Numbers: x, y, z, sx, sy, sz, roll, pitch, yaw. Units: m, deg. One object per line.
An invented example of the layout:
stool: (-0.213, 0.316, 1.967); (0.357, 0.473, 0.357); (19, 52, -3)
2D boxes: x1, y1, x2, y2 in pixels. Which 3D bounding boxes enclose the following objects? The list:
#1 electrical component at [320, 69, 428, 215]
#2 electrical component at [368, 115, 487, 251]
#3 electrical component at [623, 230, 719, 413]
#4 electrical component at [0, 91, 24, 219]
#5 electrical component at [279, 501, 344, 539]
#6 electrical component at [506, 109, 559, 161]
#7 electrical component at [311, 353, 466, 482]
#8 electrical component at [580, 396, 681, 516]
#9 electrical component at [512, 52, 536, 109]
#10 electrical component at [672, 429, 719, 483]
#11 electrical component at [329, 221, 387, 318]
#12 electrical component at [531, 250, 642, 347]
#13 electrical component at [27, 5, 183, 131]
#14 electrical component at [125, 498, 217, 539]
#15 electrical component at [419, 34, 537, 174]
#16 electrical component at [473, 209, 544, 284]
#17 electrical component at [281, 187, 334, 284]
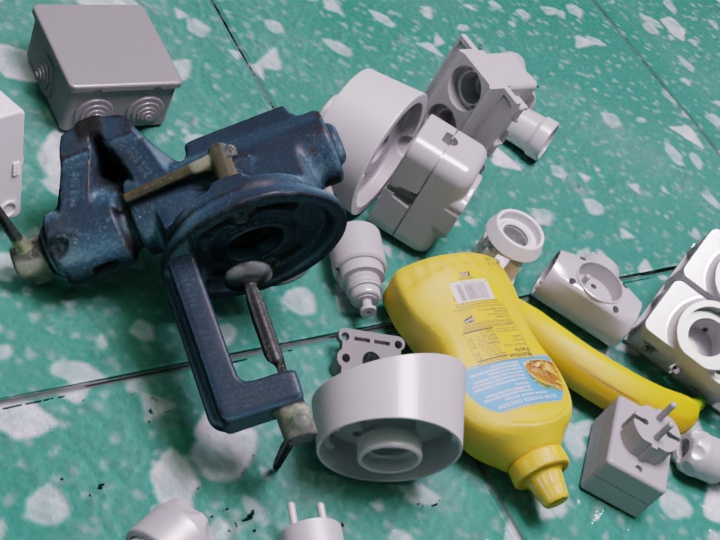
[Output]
electrical component: (-0.002, -0.104, 0.832); (0.060, 0.108, 0.108); (32, 43, 10)
electrical component: (0.055, -0.064, 0.831); (0.059, 0.095, 0.053); (32, 43, 1)
electrical component: (0.322, 0.066, 0.853); (0.186, 0.060, 0.105); (38, 75, 7)
electrical component: (-0.256, -0.065, 0.660); (0.048, 0.099, 0.100); (39, 43, 25)
electrical component: (-0.025, 0.168, 0.615); (0.077, 0.043, 0.079); (7, 48, -24)
electrical component: (0.153, -0.129, 0.987); (0.046, 0.040, 0.040); (33, 43, 11)
electrical component: (0.019, 0.090, 0.673); (0.099, 0.099, 0.064); (13, 52, -18)
electrical component: (0.199, 0.121, 0.757); (0.047, 0.076, 0.065); (29, 43, -3)
electrical component: (0.142, -0.178, 1.024); (0.044, 0.044, 0.065); (18, 40, -13)
electrical component: (0.268, 0.144, 0.806); (0.061, 0.035, 0.035); (23, 44, -13)
electrical component: (0.000, 0.000, 0.783); (0.040, 0.040, 0.078); (8, 48, -23)
electrical component: (0.188, 0.013, 0.873); (0.077, 0.044, 0.079); (33, 43, 2)
electrical component: (-0.194, -0.152, 0.807); (0.100, 0.048, 0.099); (-9, 57, -35)
electrical component: (-0.110, 0.156, 0.579); (0.043, 0.043, 0.062); (41, 45, 10)
electrical component: (0.086, -0.120, 0.881); (0.063, 0.121, 0.078); (-12, 58, -39)
electrical component: (0.114, -0.015, 0.849); (0.048, 0.055, 0.066); (30, 43, -1)
electrical component: (-0.070, -0.050, 0.775); (0.108, 0.060, 0.108); (15, 46, -16)
